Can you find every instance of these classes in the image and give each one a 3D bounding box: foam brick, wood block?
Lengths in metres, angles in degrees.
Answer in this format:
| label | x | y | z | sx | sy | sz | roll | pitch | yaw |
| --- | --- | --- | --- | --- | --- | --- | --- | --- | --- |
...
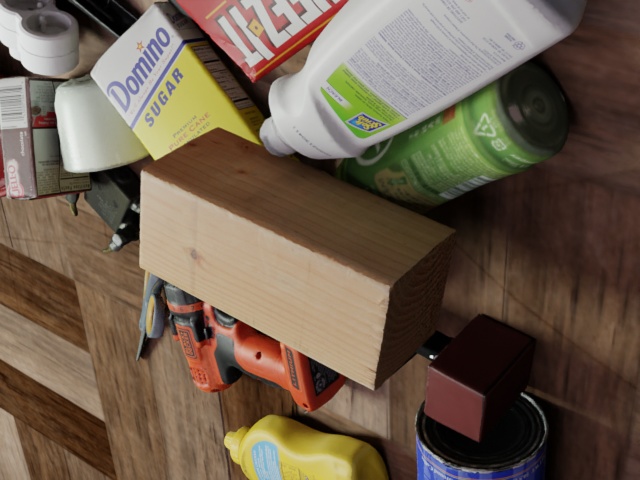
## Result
| label | x | y | z | sx | sy | sz | roll | pitch | yaw |
| --- | --- | --- | --- | --- | --- | --- | --- | --- | --- |
| foam brick | 0.122 | 0.105 | 0.816 | 0.051 | 0.078 | 0.053 | 25 | 133 | 28 |
| wood block | -0.020 | 0.007 | 0.751 | 0.206 | 0.090 | 0.091 | 25 | 128 | 25 |

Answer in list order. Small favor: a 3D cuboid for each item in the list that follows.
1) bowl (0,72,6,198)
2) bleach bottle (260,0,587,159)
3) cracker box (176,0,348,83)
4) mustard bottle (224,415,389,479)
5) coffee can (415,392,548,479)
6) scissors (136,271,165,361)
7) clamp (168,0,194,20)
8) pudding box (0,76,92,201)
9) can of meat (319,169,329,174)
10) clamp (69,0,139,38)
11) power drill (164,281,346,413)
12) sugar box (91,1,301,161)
| label | x | y | z | sx | sy | sz | roll | pitch | yaw |
| --- | --- | --- | --- | --- | --- | --- | --- | --- | --- |
| bowl | -0.354 | -0.128 | 1.131 | 0.162 | 0.055 | 0.162 | 25 | 133 | 30 |
| bleach bottle | 0.040 | -0.118 | 0.675 | 0.102 | 0.068 | 0.251 | 41 | 139 | -20 |
| cracker box | -0.061 | -0.229 | 0.722 | 0.213 | 0.072 | 0.164 | 46 | 143 | -15 |
| mustard bottle | -0.023 | 0.222 | 1.057 | 0.192 | 0.058 | 0.096 | 10 | 128 | 40 |
| coffee can | 0.129 | 0.199 | 0.857 | 0.103 | 0.102 | 0.140 | 20 | 130 | 34 |
| scissors | -0.179 | 0.096 | 1.118 | 0.096 | 0.016 | 0.202 | -104 | 21 | -44 |
| clamp | -0.126 | -0.238 | 0.832 | 0.171 | 0.039 | 0.120 | 42 | 162 | 10 |
| pudding box | -0.258 | -0.097 | 1.006 | 0.039 | 0.090 | 0.113 | 1 | 96 | 22 |
| can of meat | -0.006 | 0.001 | 0.861 | 0.102 | 0.083 | 0.058 | 50 | 141 | 4 |
| clamp | -0.255 | -0.261 | 0.921 | 0.210 | 0.036 | 0.164 | 31 | 163 | 33 |
| power drill | -0.069 | 0.076 | 1.002 | 0.188 | 0.057 | 0.184 | 12 | 126 | 41 |
| sugar box | -0.106 | -0.102 | 0.891 | 0.093 | 0.048 | 0.176 | -40 | 89 | 26 |
